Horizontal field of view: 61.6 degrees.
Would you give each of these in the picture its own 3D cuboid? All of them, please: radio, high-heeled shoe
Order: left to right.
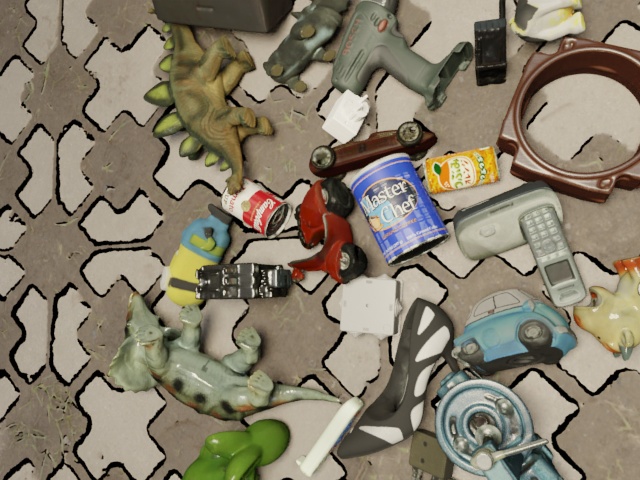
[{"bbox_3d":[-0.169,-0.428,0.938,0.230,0.073,0.131,15,48,19],"label":"radio"},{"bbox_3d":[0.100,0.201,0.785,0.249,0.086,0.145,-34,94,-6],"label":"high-heeled shoe"}]

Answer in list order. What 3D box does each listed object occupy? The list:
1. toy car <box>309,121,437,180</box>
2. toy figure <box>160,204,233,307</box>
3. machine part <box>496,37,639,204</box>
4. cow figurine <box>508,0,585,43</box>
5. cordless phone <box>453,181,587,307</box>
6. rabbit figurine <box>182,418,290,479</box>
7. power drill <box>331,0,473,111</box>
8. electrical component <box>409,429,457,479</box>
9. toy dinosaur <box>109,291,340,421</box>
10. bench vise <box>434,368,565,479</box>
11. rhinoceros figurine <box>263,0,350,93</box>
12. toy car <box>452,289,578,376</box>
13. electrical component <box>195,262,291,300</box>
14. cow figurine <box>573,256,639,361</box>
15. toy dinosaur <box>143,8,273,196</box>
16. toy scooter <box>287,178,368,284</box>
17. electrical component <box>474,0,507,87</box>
[{"bbox_3d":[0.079,-0.140,0.842,0.202,0.089,0.053,-14,75,16],"label":"toy car"},{"bbox_3d":[-0.207,0.029,0.923,0.089,0.082,0.180,33,92,21],"label":"toy figure"},{"bbox_3d":[0.368,-0.167,0.751,0.202,0.087,0.201,23,91,21],"label":"machine part"},{"bbox_3d":[0.324,-0.344,0.776,0.098,0.068,0.167,-13,38,32],"label":"cow figurine"},{"bbox_3d":[0.284,0.020,0.766,0.147,0.089,0.184,-23,92,14],"label":"cordless phone"},{"bbox_3d":[-0.129,0.337,0.835,0.170,0.159,0.121,-41,62,-6],"label":"rabbit figurine"},{"bbox_3d":[0.134,-0.315,0.852,0.207,0.086,0.232,33,96,15],"label":"power drill"},{"bbox_3d":[0.174,0.314,0.781,0.078,0.045,0.102,-3,78,47],"label":"electrical component"},{"bbox_3d":[-0.180,0.222,0.871,0.405,0.131,0.192,28,133,8],"label":"toy dinosaur"},{"bbox_3d":[0.225,0.264,0.663,0.129,0.240,0.224,-34,73,12],"label":"bench vise"},{"bbox_3d":[-0.018,-0.339,0.900,0.190,0.073,0.112,-48,34,22],"label":"rhinoceros figurine"},{"bbox_3d":[0.264,0.123,0.750,0.162,0.109,0.103,-20,54,27],"label":"toy car"},{"bbox_3d":[-0.117,0.067,0.869,0.134,0.115,0.058,-4,87,18],"label":"electrical component"},{"bbox_3d":[0.434,0.082,0.702,0.195,0.085,0.127,-14,78,12],"label":"cow figurine"},{"bbox_3d":[-0.215,-0.269,0.951,0.199,0.105,0.471,-26,65,18],"label":"toy dinosaur"},{"bbox_3d":[-0.002,-0.003,0.855,0.135,0.075,0.184,-31,58,32],"label":"toy scooter"},{"bbox_3d":[0.258,-0.302,0.810,0.048,0.075,0.119,-2,87,17],"label":"electrical component"}]
